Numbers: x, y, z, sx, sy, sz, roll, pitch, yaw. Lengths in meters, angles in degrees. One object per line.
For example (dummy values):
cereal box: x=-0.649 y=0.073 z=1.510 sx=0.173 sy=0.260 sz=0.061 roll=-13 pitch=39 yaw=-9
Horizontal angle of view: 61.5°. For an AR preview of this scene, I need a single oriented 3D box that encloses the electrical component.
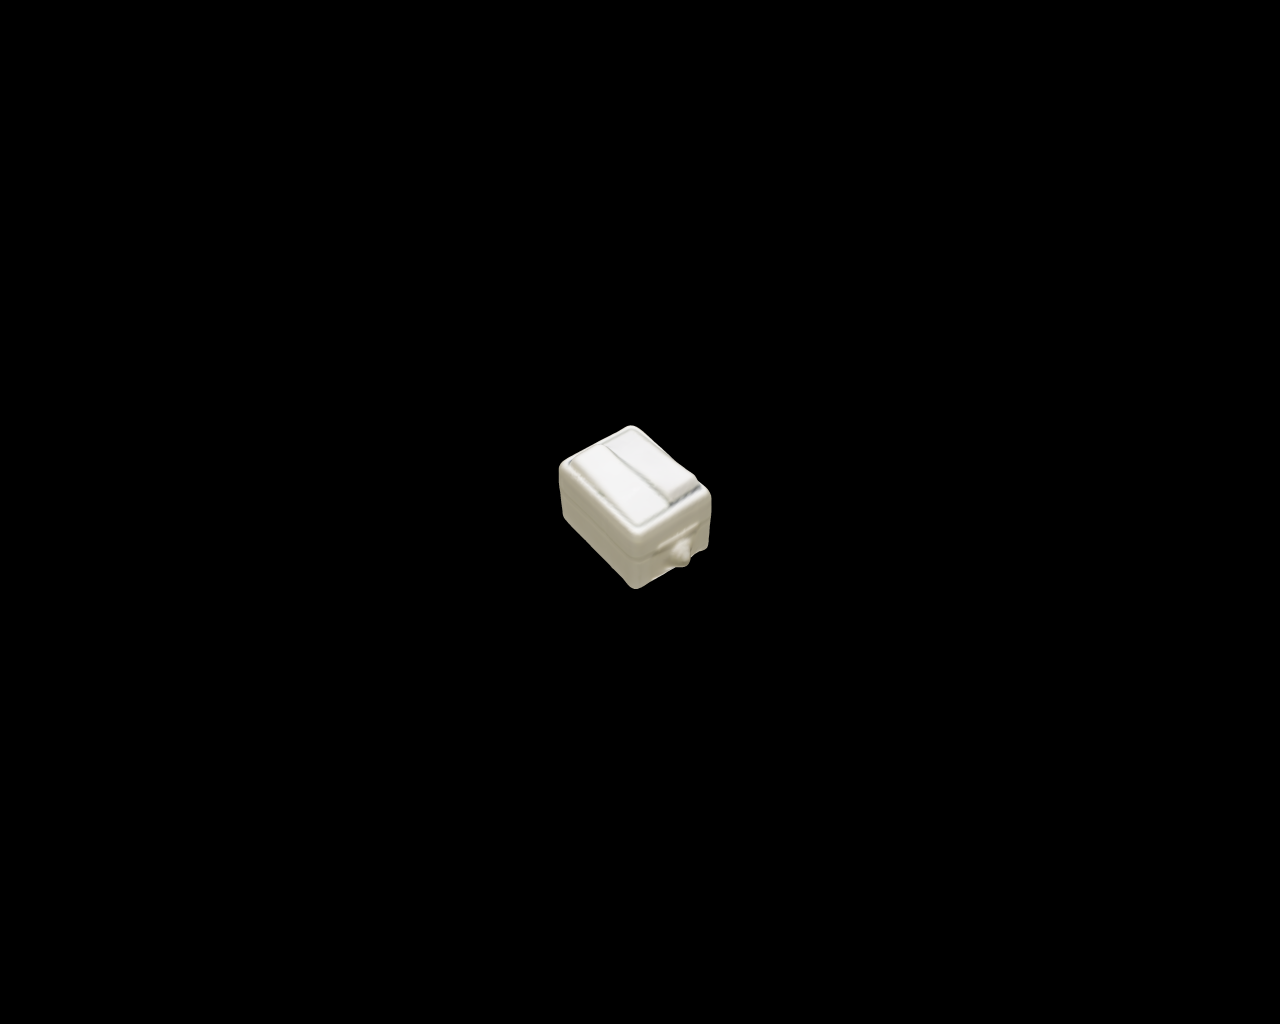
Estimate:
electrical component: x=0.001 y=-0.003 z=0.650 sx=0.062 sy=0.061 sz=0.096 roll=-30 pitch=54 yaw=-24
